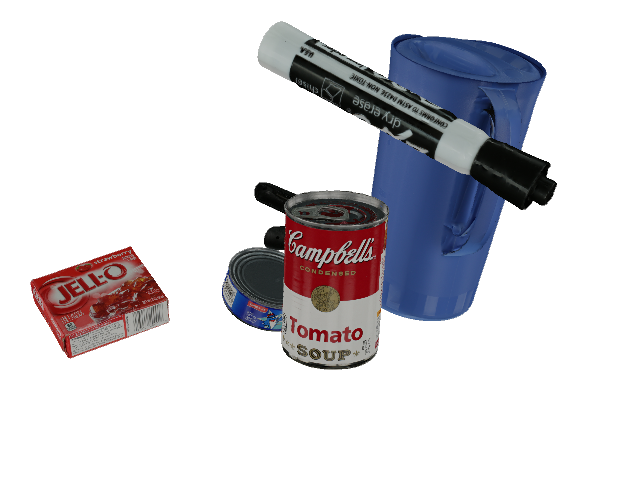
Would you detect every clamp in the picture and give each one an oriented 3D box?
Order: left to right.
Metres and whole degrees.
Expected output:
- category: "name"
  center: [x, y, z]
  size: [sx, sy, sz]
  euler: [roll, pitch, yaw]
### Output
- category: "clamp"
  center: [0.023, -0.009, 1.211]
  size: [0.210, 0.036, 0.164]
  euler: [14, 21, -6]

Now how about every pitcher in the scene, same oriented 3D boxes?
- category: "pitcher"
  center: [0.110, -0.049, 0.940]
  size: [0.145, 0.243, 0.149]
  euler: [21, 28, 22]

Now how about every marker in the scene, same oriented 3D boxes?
- category: "marker"
  center: [0.030, -0.045, 0.387]
  size: [0.121, 0.020, 0.020]
  euler: [31, 11, 18]

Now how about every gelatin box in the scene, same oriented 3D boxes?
- category: "gelatin box"
  center: [-0.176, 0.048, 0.850]
  size: [0.089, 0.030, 0.073]
  euler: [-19, 45, -25]

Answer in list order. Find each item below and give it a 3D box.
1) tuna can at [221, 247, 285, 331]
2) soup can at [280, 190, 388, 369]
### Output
- category: "tuna can"
  center: [-0.049, 0.047, 1.009]
  size: [0.086, 0.034, 0.086]
  euler: [14, 34, -10]
- category: "soup can"
  center: [0.008, 0.025, 0.706]
  size: [0.068, 0.102, 0.068]
  euler: [2, 21, -1]
